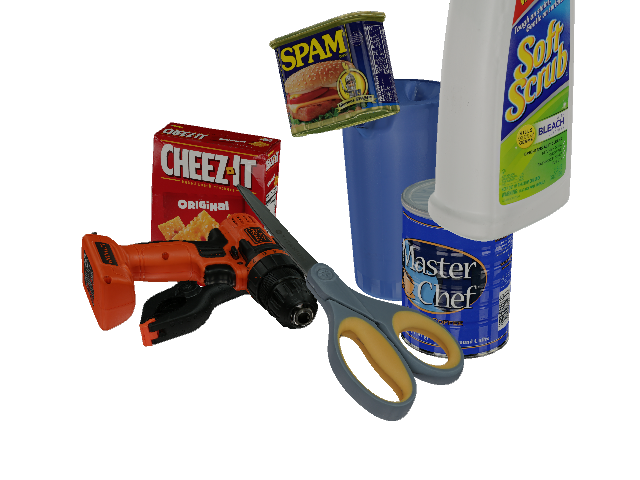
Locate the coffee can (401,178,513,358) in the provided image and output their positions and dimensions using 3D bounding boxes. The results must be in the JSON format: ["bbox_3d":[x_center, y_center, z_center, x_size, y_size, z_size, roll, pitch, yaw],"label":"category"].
[{"bbox_3d":[0.125,0.023,0.984,0.103,0.140,0.103,-1,22,0],"label":"coffee can"}]

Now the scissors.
[{"bbox_3d":[0.021,0.030,0.678,0.096,0.016,0.202,-2,45,-28],"label":"scissors"}]

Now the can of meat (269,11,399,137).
[{"bbox_3d":[0.013,-0.139,0.903,0.102,0.084,0.057,-11,0,37],"label":"can of meat"}]

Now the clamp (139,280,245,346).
[{"bbox_3d":[-0.138,0.067,1.224,0.120,0.039,0.171,-1,30,28],"label":"clamp"}]

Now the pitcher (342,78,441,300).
[{"bbox_3d":[0.097,-0.062,1.232,0.149,0.243,0.145,-6,22,-9],"label":"pitcher"}]

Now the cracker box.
[{"bbox_3d":[-0.147,-0.042,1.471,0.164,0.214,0.072,10,24,11],"label":"cracker box"}]

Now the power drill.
[{"bbox_3d":[-0.111,0.035,0.957,0.187,0.057,0.185,-5,25,-23],"label":"power drill"}]

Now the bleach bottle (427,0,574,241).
[{"bbox_3d":[0.118,-0.131,0.689,0.102,0.251,0.068,-23,34,-30],"label":"bleach bottle"}]
